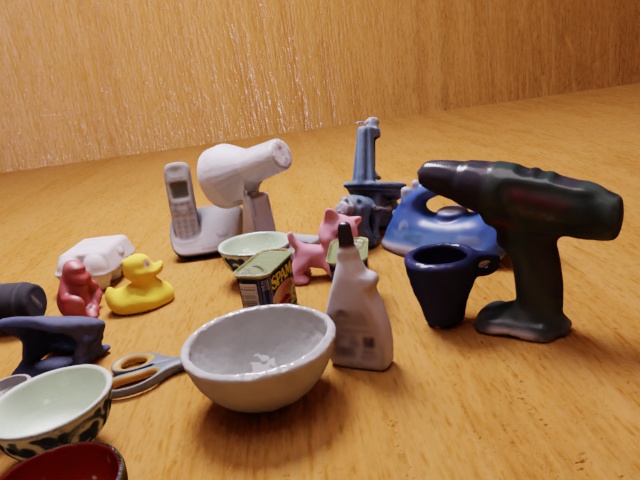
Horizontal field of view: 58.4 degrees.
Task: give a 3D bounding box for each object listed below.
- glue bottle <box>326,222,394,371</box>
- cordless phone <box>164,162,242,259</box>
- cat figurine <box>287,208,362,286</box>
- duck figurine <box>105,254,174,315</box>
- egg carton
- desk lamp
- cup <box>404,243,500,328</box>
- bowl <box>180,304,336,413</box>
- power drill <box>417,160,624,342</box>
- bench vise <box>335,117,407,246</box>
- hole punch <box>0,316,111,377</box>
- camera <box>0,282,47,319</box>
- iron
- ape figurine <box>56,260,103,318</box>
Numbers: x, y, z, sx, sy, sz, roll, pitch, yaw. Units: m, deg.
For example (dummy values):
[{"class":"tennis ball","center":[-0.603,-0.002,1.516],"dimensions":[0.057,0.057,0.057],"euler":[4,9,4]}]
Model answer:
[{"class":"glue bottle","center":[0.038,0.062,0.645],"dimensions":[0.078,0.173,0.037],"euler":[2,21,28]},{"class":"cordless phone","center":[-0.226,-0.064,1.113],"dimensions":[0.147,0.185,0.094],"euler":[-10,19,-6]},{"class":"cat figurine","center":[0.008,0.003,0.923],"dimensions":[0.127,0.118,0.067],"euler":[-7,18,2]},{"class":"duck figurine","center":[-0.291,0.065,0.911],"dimensions":[0.105,0.086,0.077],"euler":[-15,20,-20]},{"class":"egg carton","center":[-0.411,0.041,1.060],"dimensions":[0.107,0.069,0.150],"euler":[-6,18,5]},{"class":"desk lamp","center":[-0.115,-0.080,1.071],"dimensions":[0.202,0.214,0.118],"euler":[3,21,30]},{"class":"cup","center":[0.169,0.059,0.726],"dimensions":[0.117,0.095,0.091],"euler":[-6,18,5]},{"class":"bowl","center":[-0.062,0.136,0.621],"dimensions":[0.167,0.075,0.167],"euler":[-7,18,3]},{"class":"power drill","center":[0.228,0.007,0.675],"dimensions":[0.228,0.208,0.076],"euler":[4,22,31]},{"class":"bench vise","center":[0.095,-0.109,1.060],"dimensions":[0.121,0.220,0.207],"euler":[-3,19,13]},{"class":"hole punch","center":[-0.348,0.124,0.750],"dimensions":[0.108,0.091,0.101],"euler":[-2,19,18]},{"class":"camera","center":[-0.506,0.100,0.874],"dimensions":[0.136,0.101,0.143],"euler":[-6,19,7]},{"class":"iron","center":[0.210,-0.044,0.944],"dimensions":[0.257,0.141,0.119],"euler":[4,22,32]},{"class":"ape figurine","center":[-0.383,0.076,0.907],"dimensions":[0.076,0.092,0.078],"euler":[1,20,25]}]
